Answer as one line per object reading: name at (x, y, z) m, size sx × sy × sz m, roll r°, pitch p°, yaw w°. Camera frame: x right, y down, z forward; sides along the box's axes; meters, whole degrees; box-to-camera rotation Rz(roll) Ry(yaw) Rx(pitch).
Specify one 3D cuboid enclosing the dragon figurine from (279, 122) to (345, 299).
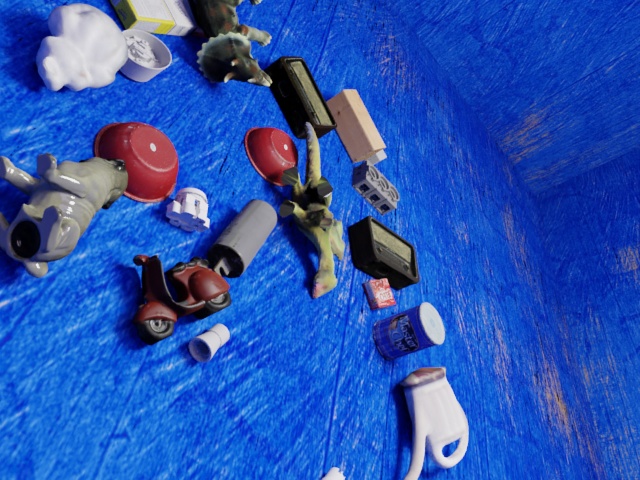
dragon figurine at (0.004, -0.062, 1.223) m, size 0.238 × 0.122 × 0.420 m, roll 61°, pitch 27°, yaw -52°

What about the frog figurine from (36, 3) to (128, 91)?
frog figurine at (-0.398, -0.315, 0.846) m, size 0.162 × 0.122 × 0.135 m, roll -74°, pitch 148°, yaw -63°

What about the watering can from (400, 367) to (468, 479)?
watering can at (0.251, 0.414, 1.185) m, size 0.347 × 0.103 × 0.227 m, roll 4°, pitch 62°, yaw -54°
